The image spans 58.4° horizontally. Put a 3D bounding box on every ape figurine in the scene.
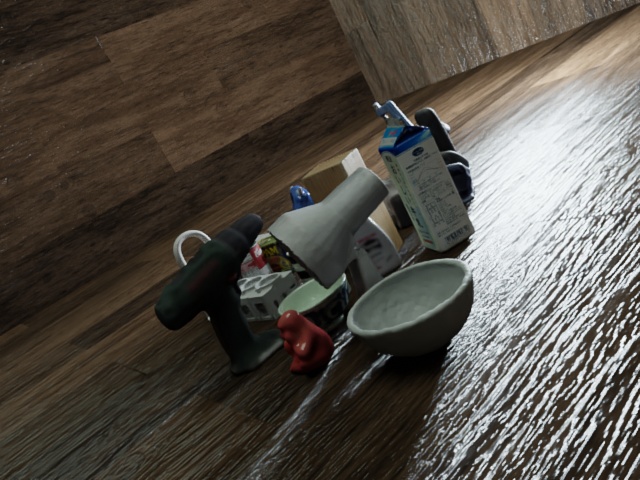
[{"bbox_3d":[-0.028,0.139,0.804,0.076,0.092,0.077,-27,15,4],"label":"ape figurine"}]

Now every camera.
[{"bbox_3d":[0.125,-0.071,1.234,0.136,0.101,0.143,-26,15,6],"label":"camera"}]

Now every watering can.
[{"bbox_3d":[-0.238,0.066,1.232,0.172,0.194,0.101,-19,17,30],"label":"watering can"}]

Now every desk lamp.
[{"bbox_3d":[0.056,0.017,0.828,0.203,0.214,0.117,-31,15,-11],"label":"desk lamp"}]

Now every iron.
[{"bbox_3d":[-0.042,-0.086,1.508,0.119,0.141,0.258,-29,15,-6],"label":"iron"}]

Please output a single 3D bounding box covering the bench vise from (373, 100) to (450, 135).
[{"bbox_3d":[0.244,-0.292,1.541,0.207,0.220,0.121,-21,16,23],"label":"bench vise"}]

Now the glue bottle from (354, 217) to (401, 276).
[{"bbox_3d":[0.073,-0.016,0.991,0.078,0.173,0.037,-29,15,-5],"label":"glue bottle"}]

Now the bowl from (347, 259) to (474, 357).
[{"bbox_3d":[0.123,0.095,0.716,0.167,0.075,0.167,-26,15,8],"label":"bowl"}]

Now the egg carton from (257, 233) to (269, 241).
[{"bbox_3d":[-0.151,0.033,1.438,0.150,0.069,0.107,-11,22,48],"label":"egg carton"}]

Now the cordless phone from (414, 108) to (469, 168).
[{"bbox_3d":[0.245,-0.208,1.319,0.147,0.185,0.094,-14,20,42],"label":"cordless phone"}]

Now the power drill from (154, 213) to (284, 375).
[{"bbox_3d":[-0.139,0.096,0.921,0.230,0.208,0.075,-38,18,-33],"label":"power drill"}]

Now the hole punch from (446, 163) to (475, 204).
[{"bbox_3d":[0.254,-0.114,1.167,0.108,0.091,0.101,-22,16,22],"label":"hole punch"}]
